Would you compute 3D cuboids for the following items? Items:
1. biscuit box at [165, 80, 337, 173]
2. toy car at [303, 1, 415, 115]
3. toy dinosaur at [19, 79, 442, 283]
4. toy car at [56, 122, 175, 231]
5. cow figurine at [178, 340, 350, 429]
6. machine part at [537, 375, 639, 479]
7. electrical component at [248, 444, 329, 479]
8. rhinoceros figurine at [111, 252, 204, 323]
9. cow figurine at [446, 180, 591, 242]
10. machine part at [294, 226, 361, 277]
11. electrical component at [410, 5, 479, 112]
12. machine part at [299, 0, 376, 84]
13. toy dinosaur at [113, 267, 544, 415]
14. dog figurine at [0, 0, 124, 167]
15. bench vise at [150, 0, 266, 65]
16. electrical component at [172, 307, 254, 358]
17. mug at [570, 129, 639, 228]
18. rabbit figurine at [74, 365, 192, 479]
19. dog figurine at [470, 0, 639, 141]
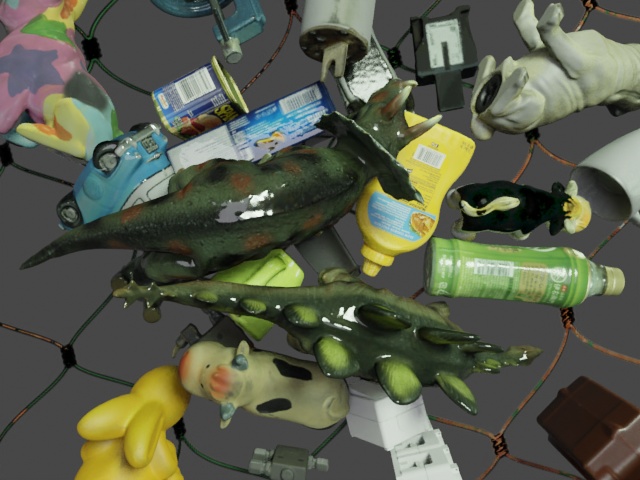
[{"bbox_3d":[-0.076,-0.117,0.642,0.203,0.063,0.059,-24,88,1],"label":"biscuit box"},{"bbox_3d":[0.047,-0.207,0.644,0.073,0.056,0.201,-27,90,-5],"label":"toy car"},{"bbox_3d":[-0.054,-0.037,0.499,0.405,0.192,0.131,-26,95,-29],"label":"toy dinosaur"},{"bbox_3d":[-0.213,-0.051,0.609,0.103,0.109,0.161,44,121,-8],"label":"toy car"},{"bbox_3d":[-0.057,0.157,0.578,0.195,0.127,0.085,20,80,-21],"label":"cow figurine"},{"bbox_3d":[0.338,0.251,0.556,0.087,0.201,0.201,-43,89,3],"label":"machine part"},{"bbox_3d":[-0.036,0.265,0.635,0.094,0.063,0.021,9,89,1],"label":"electrical component"},{"bbox_3d":[-0.153,0.014,0.625,0.190,0.112,0.073,-37,106,13],"label":"rhinoceros figurine"},{"bbox_3d":[0.236,-0.037,0.615,0.167,0.098,0.068,-2,83,2],"label":"cow figurine"},{"bbox_3d":[-0.001,-0.002,0.651,0.084,0.039,0.139,-31,87,-4],"label":"machine part"},{"bbox_3d":[0.150,-0.209,0.639,0.075,0.048,0.119,-11,89,10],"label":"electrical component"},{"bbox_3d":[0.025,-0.283,0.582,0.079,0.079,0.243,7,79,2],"label":"machine part"},{"bbox_3d":[0.043,0.088,0.534,0.471,0.199,0.105,11,90,-19],"label":"toy dinosaur"},{"bbox_3d":[-0.303,-0.209,0.630,0.192,0.108,0.219,17,87,3],"label":"dog figurine"},{"bbox_3d":[-0.109,-0.310,0.607,0.224,0.128,0.240,-22,71,9],"label":"bench vise"},{"bbox_3d":[-0.128,0.132,0.648,0.102,0.045,0.078,43,68,-5],"label":"electrical component"},{"bbox_3d":[0.368,-0.075,0.620,0.107,0.081,0.109,-41,84,-8],"label":"mug"},{"bbox_3d":[-0.211,0.221,0.612,0.122,0.162,0.173,22,72,14],"label":"rabbit figurine"},{"bbox_3d":[0.289,-0.165,0.622,0.190,0.121,0.172,23,124,-15],"label":"dog figurine"}]
